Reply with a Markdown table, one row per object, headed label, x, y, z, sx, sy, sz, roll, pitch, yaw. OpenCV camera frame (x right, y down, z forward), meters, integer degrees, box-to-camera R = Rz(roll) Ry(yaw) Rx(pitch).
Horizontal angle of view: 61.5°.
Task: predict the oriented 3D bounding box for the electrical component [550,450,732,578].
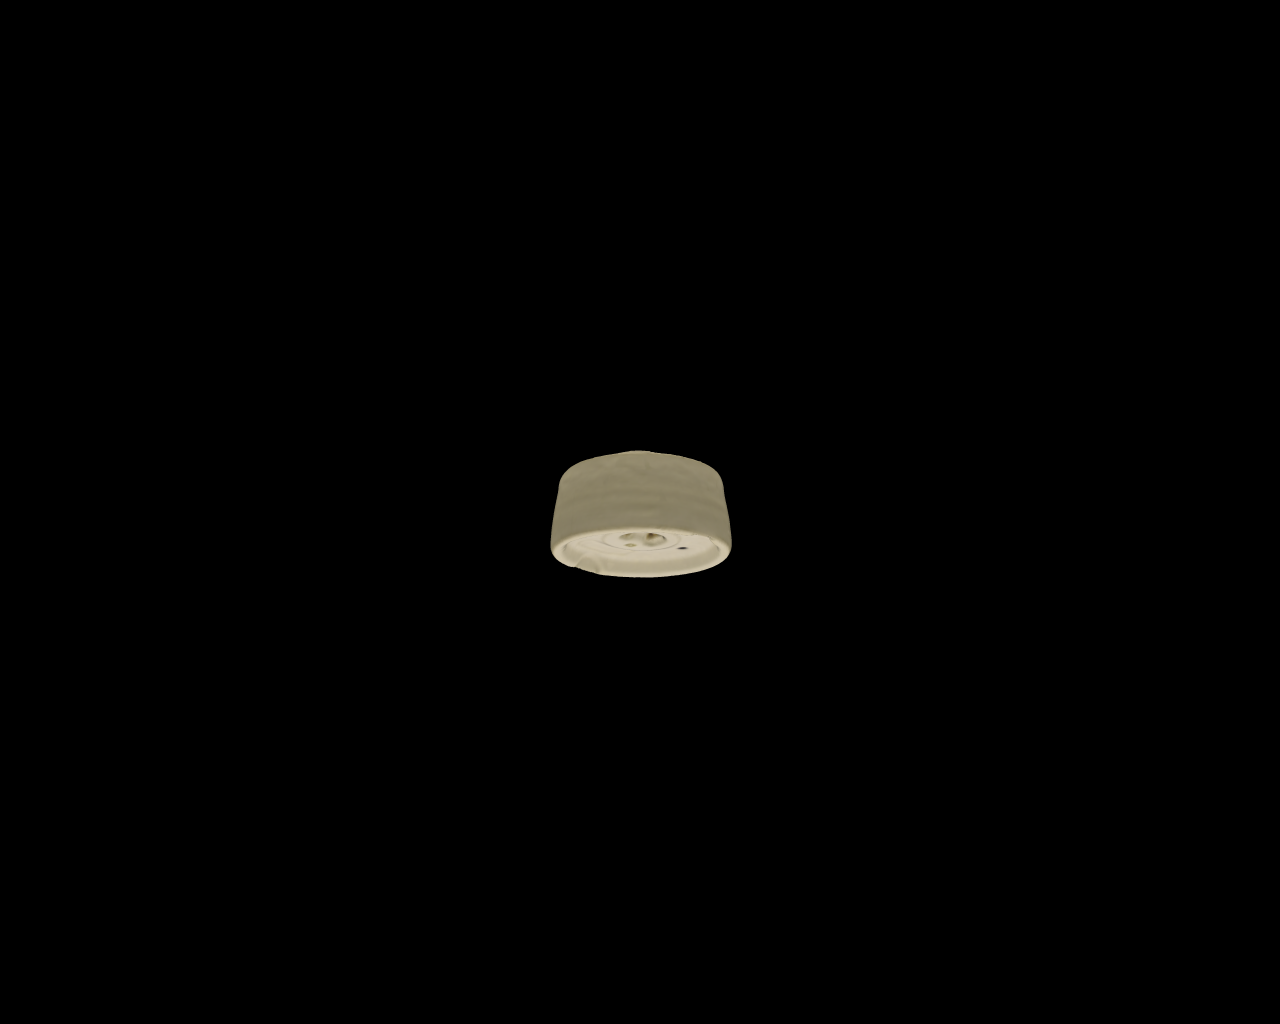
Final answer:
| label | x | y | z | sx | sy | sz | roll | pitch | yaw |
| --- | --- | --- | --- | --- | --- | --- | --- | --- | --- |
| electrical component | 0.001 | -0.003 | 0.650 | 0.108 | 0.060 | 0.108 | 0 | -18 | 0 |
